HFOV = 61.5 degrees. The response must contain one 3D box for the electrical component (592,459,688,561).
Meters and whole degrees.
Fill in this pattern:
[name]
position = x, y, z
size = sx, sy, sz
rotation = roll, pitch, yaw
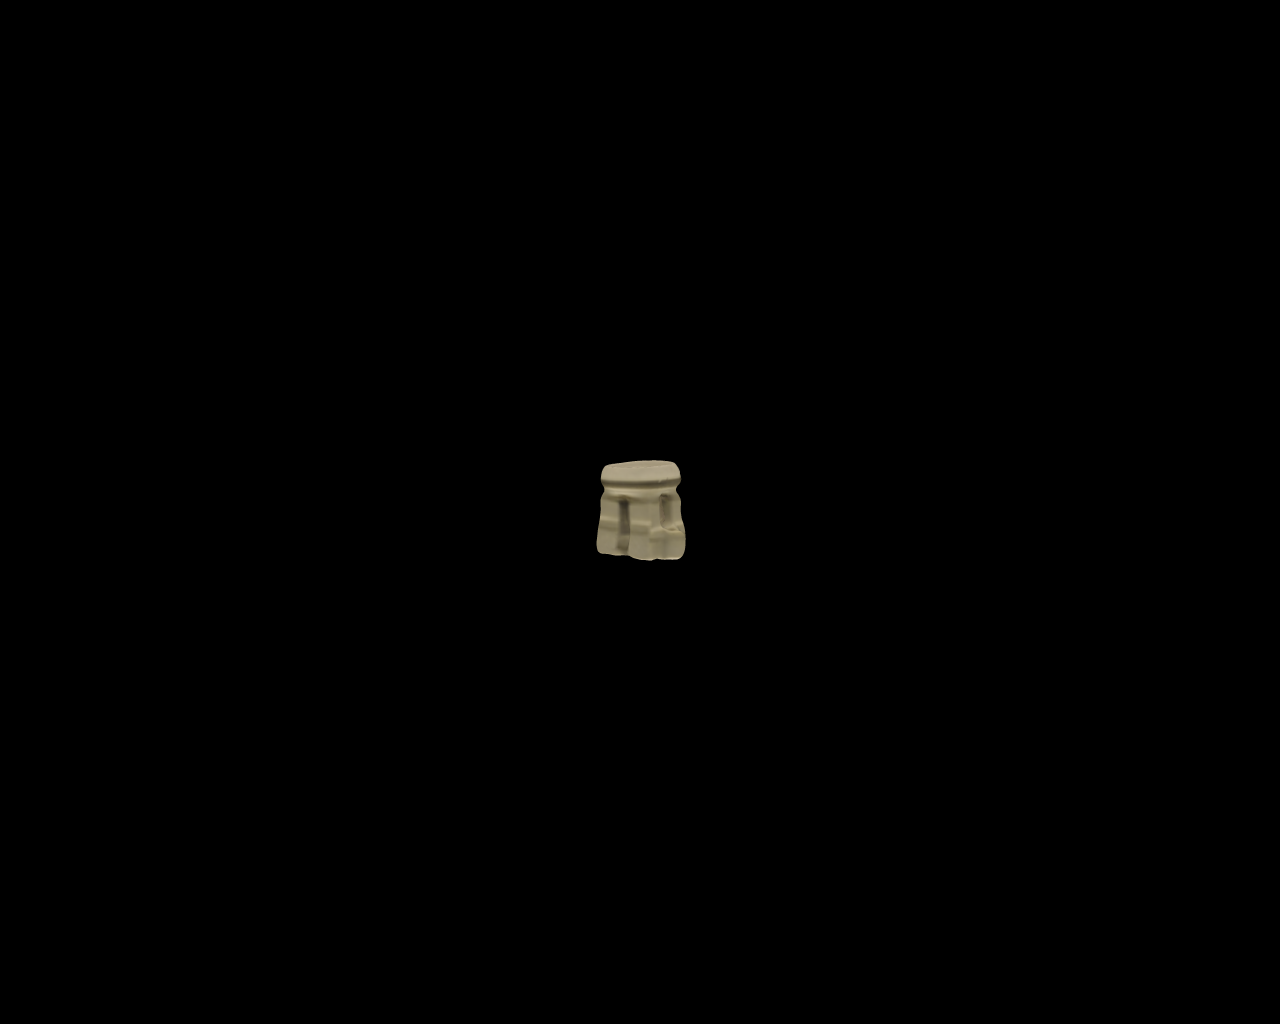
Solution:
[electrical component]
position = 0.001, -0.003, 0.650
size = 0.066, 0.055, 0.048
rotation = 6, 9, 36
